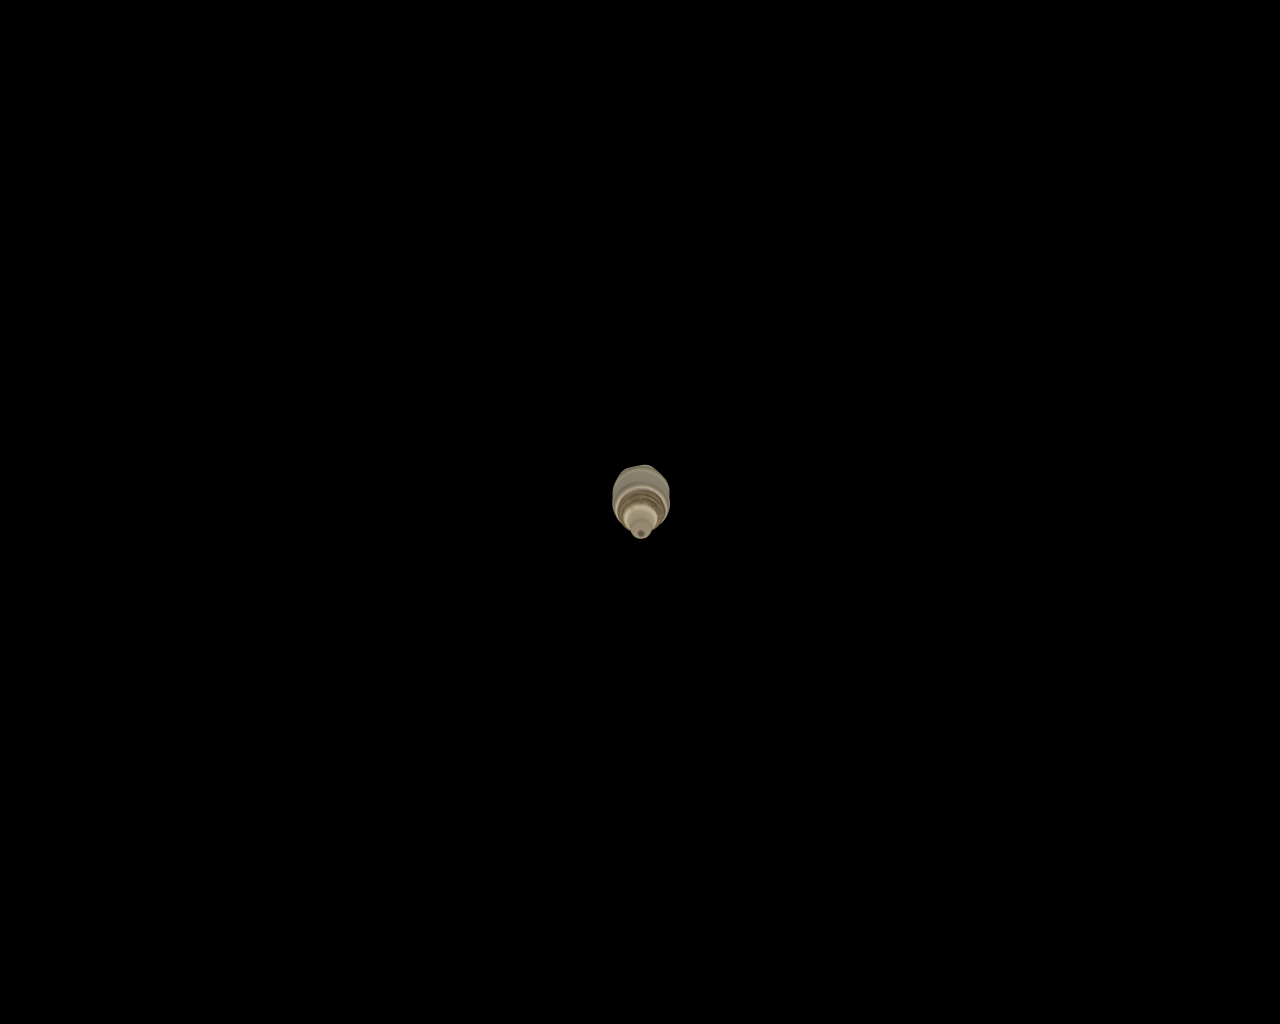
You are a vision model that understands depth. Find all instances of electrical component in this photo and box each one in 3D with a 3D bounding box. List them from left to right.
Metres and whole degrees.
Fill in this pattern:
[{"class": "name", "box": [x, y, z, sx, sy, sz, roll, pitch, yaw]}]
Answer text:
[{"class": "electrical component", "box": [0.001, -0.003, 0.650, 0.035, 0.035, 0.061, 0, 30, 0]}]
